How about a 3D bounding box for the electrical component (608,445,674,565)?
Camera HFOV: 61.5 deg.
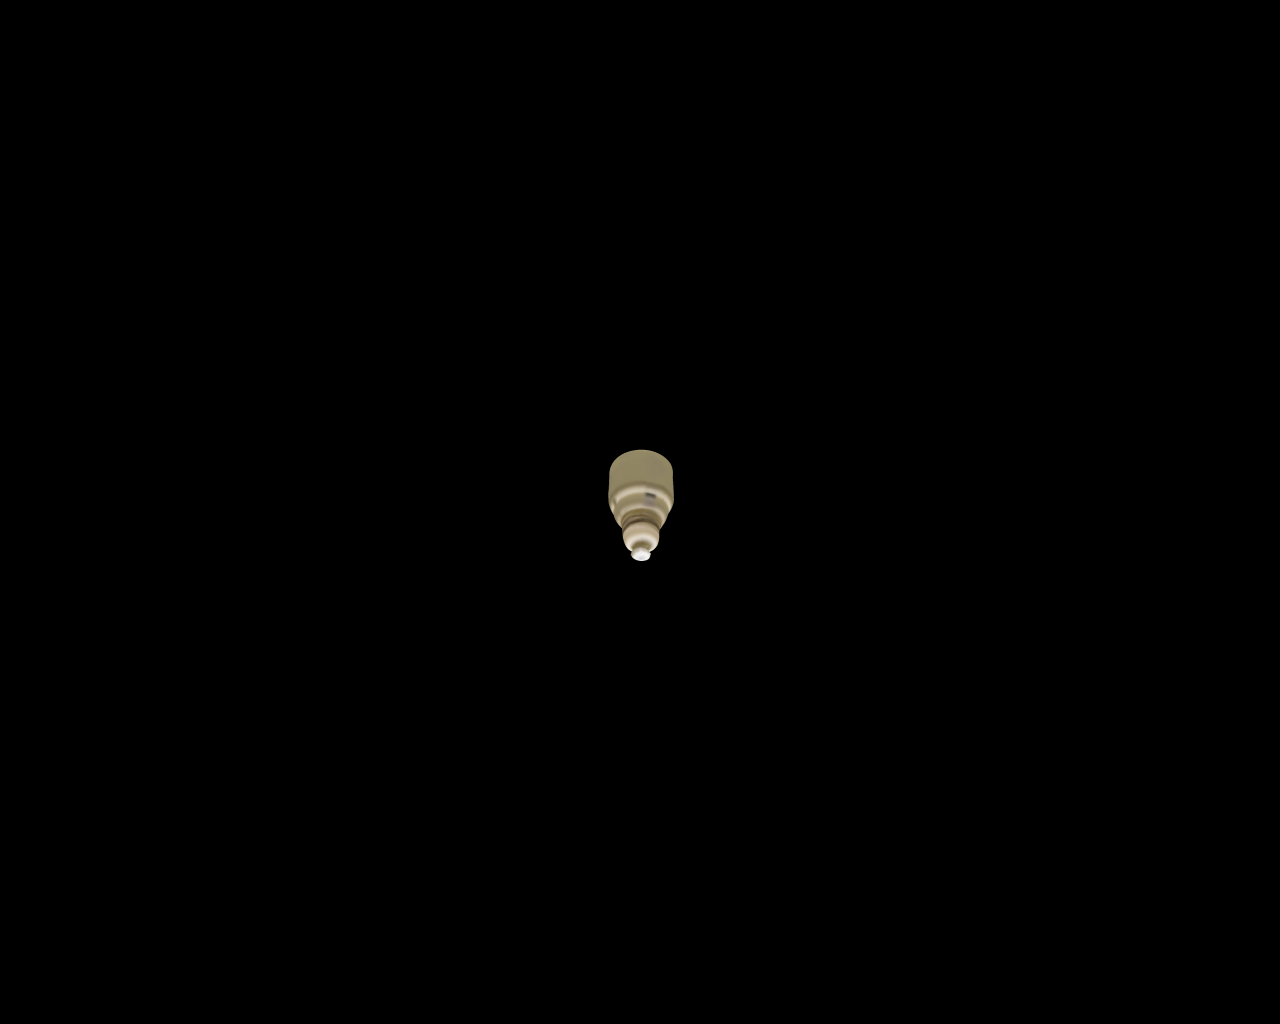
[{"bbox_3d":[0.001,-0.003,0.650,0.040,0.078,0.040,0,-40,0],"label":"electrical component"}]
